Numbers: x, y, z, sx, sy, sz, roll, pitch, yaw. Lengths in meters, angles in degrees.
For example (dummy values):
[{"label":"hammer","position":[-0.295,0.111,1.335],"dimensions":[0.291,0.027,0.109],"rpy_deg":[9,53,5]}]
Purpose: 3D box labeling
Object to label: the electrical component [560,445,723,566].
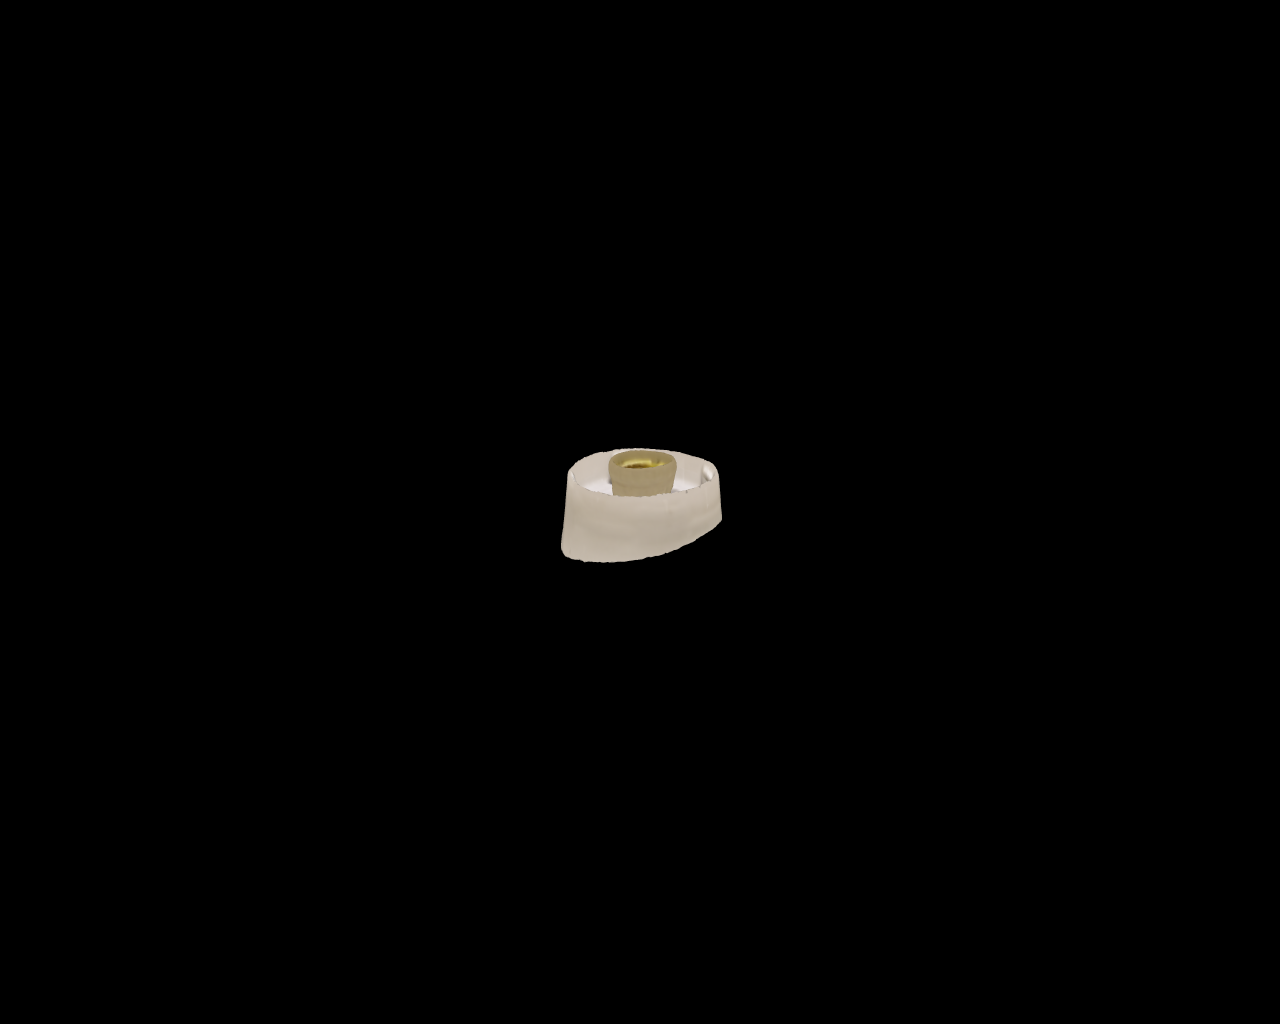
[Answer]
[{"label":"electrical component","position":[0.001,-0.003,0.650],"dimensions":[0.099,0.064,0.099],"rpy_deg":[0,21,0]}]
